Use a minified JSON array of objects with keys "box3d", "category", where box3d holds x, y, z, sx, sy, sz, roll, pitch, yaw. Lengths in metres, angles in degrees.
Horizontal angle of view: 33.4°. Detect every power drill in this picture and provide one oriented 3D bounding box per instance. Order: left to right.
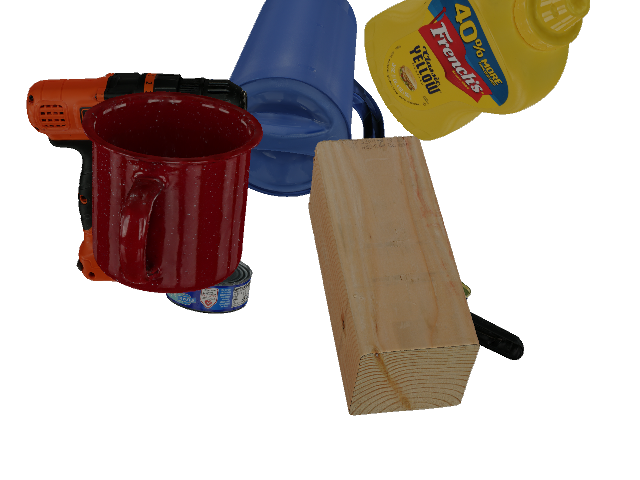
[{"box3d":[-0.151,-0.056,0.927,0.184,0.188,0.057,0,29,4],"category":"power drill"}]

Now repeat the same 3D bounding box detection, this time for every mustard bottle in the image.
[{"box3d":[0.102,-0.124,0.675,0.058,0.096,0.192,-29,8,-25],"category":"mustard bottle"}]

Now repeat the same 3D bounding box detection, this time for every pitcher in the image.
[{"box3d":[-0.016,-0.159,1.079,0.145,0.149,0.242,-9,37,15],"category":"pitcher"}]

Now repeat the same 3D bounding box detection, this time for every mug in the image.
[{"box3d":[-0.081,-0.019,0.559,0.093,0.081,0.117,8,28,2],"category":"mug"}]

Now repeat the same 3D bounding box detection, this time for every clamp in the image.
[{"box3d":[0.122,0.073,1.065,0.120,0.039,0.171,-3,44,-23],"category":"clamp"}]

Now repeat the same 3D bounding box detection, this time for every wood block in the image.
[{"box3d":[0.051,0.024,0.846,0.090,0.206,0.091,-4,-37,-9],"category":"wood block"}]

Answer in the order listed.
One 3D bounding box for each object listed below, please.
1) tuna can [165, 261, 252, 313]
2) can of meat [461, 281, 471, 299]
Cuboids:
[{"box3d":[-0.113,0.043,1.077,0.086,0.034,0.086,8,18,-3],"category":"tuna can"},{"box3d":[0.133,0.099,1.331,0.101,0.084,0.057,-12,30,-26],"category":"can of meat"}]
